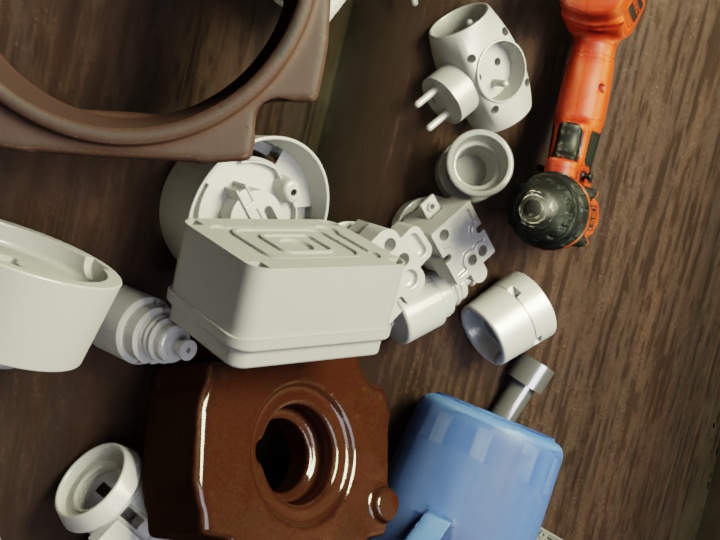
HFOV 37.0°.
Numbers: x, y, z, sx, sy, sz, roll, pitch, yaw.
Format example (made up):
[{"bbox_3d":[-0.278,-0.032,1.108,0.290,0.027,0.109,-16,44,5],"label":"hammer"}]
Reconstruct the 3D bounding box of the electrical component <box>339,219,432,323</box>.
[{"bbox_3d":[0.000,0.000,0.697,0.078,0.057,0.058,-46,122,-16],"label":"electrical component"}]

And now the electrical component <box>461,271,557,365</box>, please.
[{"bbox_3d":[0.106,0.036,0.780,0.047,0.055,0.055,-32,118,-20],"label":"electrical component"}]

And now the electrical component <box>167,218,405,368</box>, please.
[{"bbox_3d":[-0.041,0.011,0.600,0.113,0.078,0.057,-2,113,-42],"label":"electrical component"}]

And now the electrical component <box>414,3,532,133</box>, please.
[{"bbox_3d":[0.069,-0.124,0.719,0.079,0.044,0.077,-41,121,-18],"label":"electrical component"}]

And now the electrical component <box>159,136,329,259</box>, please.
[{"bbox_3d":[-0.068,-0.034,0.638,0.099,0.064,0.099,-10,108,-32],"label":"electrical component"}]

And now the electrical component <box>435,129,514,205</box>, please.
[{"bbox_3d":[0.076,-0.068,0.723,0.045,0.055,0.045,0,87,-5],"label":"electrical component"}]

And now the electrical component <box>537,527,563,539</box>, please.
[{"bbox_3d":[0.136,0.241,0.826,0.062,0.096,0.061,-37,120,-21],"label":"electrical component"}]

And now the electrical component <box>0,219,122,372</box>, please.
[{"bbox_3d":[-0.184,0.015,0.549,0.108,0.108,0.060,18,98,-36],"label":"electrical component"}]

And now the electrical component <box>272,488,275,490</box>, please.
[{"bbox_3d":[-0.048,0.171,0.719,0.065,0.044,0.044,26,87,-40],"label":"electrical component"}]

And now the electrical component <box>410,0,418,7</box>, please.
[{"bbox_3d":[0.033,-0.207,0.673,0.077,0.044,0.079,-28,116,-25],"label":"electrical component"}]

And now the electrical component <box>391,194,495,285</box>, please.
[{"bbox_3d":[0.053,-0.023,0.727,0.048,0.055,0.066,-42,121,-18],"label":"electrical component"}]

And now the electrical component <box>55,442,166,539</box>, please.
[{"bbox_3d":[-0.142,0.139,0.637,0.078,0.058,0.057,-48,126,-15],"label":"electrical component"}]

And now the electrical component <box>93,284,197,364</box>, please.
[{"bbox_3d":[-0.123,0.035,0.614,0.040,0.078,0.040,-21,119,-44],"label":"electrical component"}]

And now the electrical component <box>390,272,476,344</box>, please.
[{"bbox_3d":[0.047,0.021,0.744,0.078,0.040,0.040,-26,115,-26],"label":"electrical component"}]

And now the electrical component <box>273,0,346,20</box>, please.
[{"bbox_3d":[-0.033,-0.182,0.615,0.080,0.080,0.051,40,85,-34],"label":"electrical component"}]
